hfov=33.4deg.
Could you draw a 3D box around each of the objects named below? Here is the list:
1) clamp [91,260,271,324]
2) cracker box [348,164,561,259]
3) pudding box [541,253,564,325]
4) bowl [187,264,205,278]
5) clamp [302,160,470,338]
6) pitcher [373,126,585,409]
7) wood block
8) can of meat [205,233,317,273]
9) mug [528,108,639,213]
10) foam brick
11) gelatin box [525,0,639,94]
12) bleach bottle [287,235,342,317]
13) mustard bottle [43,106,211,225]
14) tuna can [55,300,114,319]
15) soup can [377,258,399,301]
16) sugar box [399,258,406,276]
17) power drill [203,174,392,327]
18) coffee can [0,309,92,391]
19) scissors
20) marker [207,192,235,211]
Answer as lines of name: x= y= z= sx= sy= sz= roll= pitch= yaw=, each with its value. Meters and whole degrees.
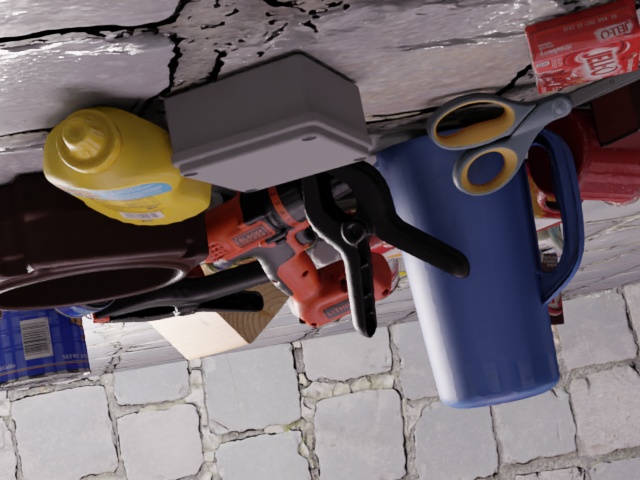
clamp: x=-0.143 y=0.064 z=1.164 sx=0.210 sy=0.036 sz=0.165 roll=-10 pitch=163 yaw=-9
cracker box: x=0.153 y=-0.033 z=1.178 sx=0.213 sy=0.072 sz=0.164 roll=-2 pitch=166 yaw=-39
pudding box: x=0.247 y=0.063 z=1.314 sx=0.113 sy=0.090 sz=0.039 roll=-1 pitch=171 yaw=-31
bowl: x=-0.206 y=0.035 z=1.220 sx=0.162 sy=0.055 sz=0.162 roll=-10 pitch=171 yaw=-2
clamp: x=0.048 y=-0.011 z=0.904 sx=0.120 sy=0.171 sz=0.039 roll=-26 pitch=-176 yaw=23
pitcher: x=0.146 y=0.019 z=0.948 sx=0.144 sy=0.243 sz=0.149 roll=-11 pitch=177 yaw=-19
wood block: x=-0.136 y=0.086 z=1.379 sx=0.090 sy=0.090 sz=0.206 roll=-50 pitch=-166 yaw=-27
can of meat: x=-0.065 y=-0.003 z=1.156 sx=0.101 sy=0.057 sz=0.084 roll=-5 pitch=167 yaw=-32
mug: x=0.239 y=-0.069 z=0.973 sx=0.081 sy=0.093 sz=0.117 roll=0 pitch=139 yaw=-29
foam brick: x=0.278 y=-0.111 z=0.907 sx=0.078 sy=0.053 sz=0.051 roll=-7 pitch=169 yaw=-27
gelatin box: x=0.183 y=-0.132 z=0.741 sx=0.073 sy=0.030 sz=0.089 roll=-13 pitch=171 yaw=12
bleach bottle: x=-0.005 y=0.036 z=1.277 sx=0.068 sy=0.102 sz=0.251 roll=-20 pitch=176 yaw=-9
mustard bottle: x=-0.142 y=-0.053 z=0.756 sx=0.096 sy=0.058 sz=0.191 roll=1 pitch=172 yaw=6
tuna can: x=-0.243 y=0.034 z=1.081 sx=0.034 sy=0.086 sz=0.086 roll=-19 pitch=168 yaw=32
soup can: x=0.059 y=0.018 z=1.273 sx=0.068 sy=0.068 sz=0.102 roll=-11 pitch=144 yaw=0
sugar box: x=0.100 y=0.021 z=1.436 sx=0.175 sy=0.048 sz=0.094 roll=2 pitch=-172 yaw=-43
power drill: x=-0.007 y=0.001 z=1.024 sx=0.185 sy=0.057 sz=0.187 roll=-24 pitch=136 yaw=22
coffee can: x=-0.300 y=0.079 z=1.112 sx=0.103 sy=0.140 sz=0.103 roll=-11 pitch=171 yaw=-2
scissors: x=0.187 y=-0.090 z=0.869 sx=0.201 sy=0.096 sz=0.016 roll=-8 pitch=-153 yaw=-4
marker: x=-0.077 y=-0.034 z=1.063 sx=0.020 sy=0.020 sz=0.120 roll=-16 pitch=169 yaw=30
